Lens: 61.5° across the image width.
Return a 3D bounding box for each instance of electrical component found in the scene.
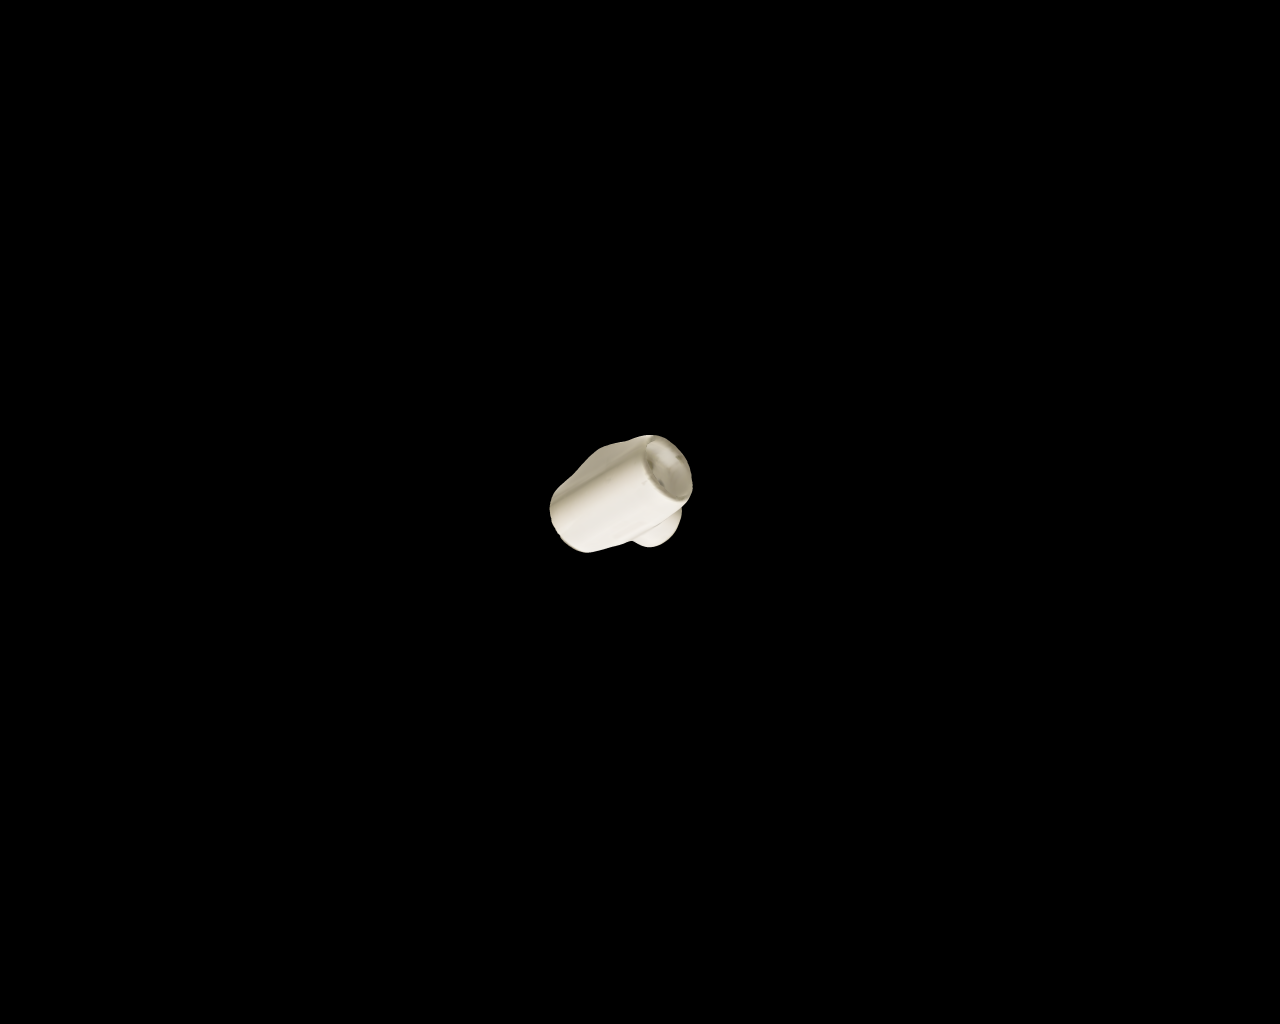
[{"bbox_3d":[0.001,-0.003,0.650,0.077,0.043,0.079,-29,-46,33],"label":"electrical component"}]
